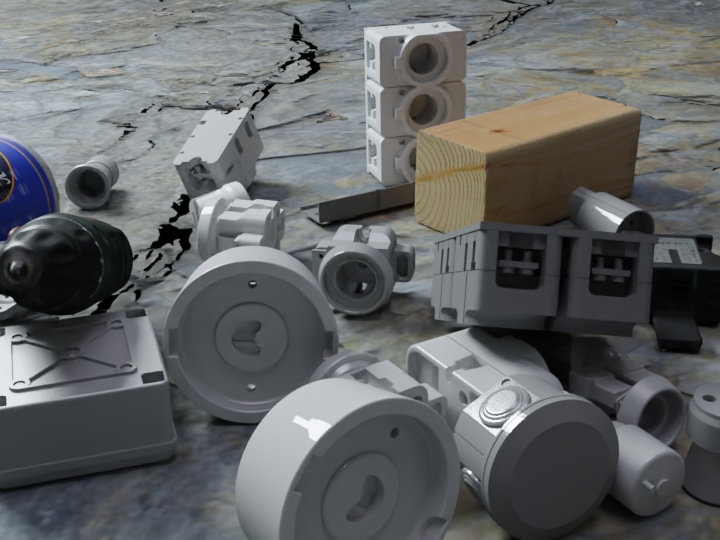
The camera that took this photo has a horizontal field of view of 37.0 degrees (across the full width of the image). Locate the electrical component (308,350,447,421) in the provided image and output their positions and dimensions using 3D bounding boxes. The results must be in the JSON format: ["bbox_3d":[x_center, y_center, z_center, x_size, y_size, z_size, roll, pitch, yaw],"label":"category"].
[{"bbox_3d":[0.003,0.083,0.638,0.078,0.058,0.057,-16,31,-30],"label":"electrical component"}]

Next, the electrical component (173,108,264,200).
[{"bbox_3d":[-0.136,-0.110,1.057,0.050,0.055,0.089,0,43,23],"label":"electrical component"}]

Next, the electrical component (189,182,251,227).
[{"bbox_3d":[-0.126,-0.055,0.975,0.046,0.040,0.040,-22,31,-26],"label":"electrical component"}]

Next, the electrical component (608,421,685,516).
[{"bbox_3d":[0.145,0.105,0.603,0.040,0.040,0.078,-14,27,-26],"label":"electrical component"}]

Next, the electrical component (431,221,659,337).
[{"bbox_3d":[0.112,0.008,0.712,0.105,0.060,0.186,5,-2,-4],"label":"electrical component"}]

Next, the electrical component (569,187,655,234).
[{"bbox_3d":[0.211,-0.044,0.930,0.043,0.043,0.081,-12,26,-24],"label":"electrical component"}]

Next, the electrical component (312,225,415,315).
[{"bbox_3d":[0.000,0.000,0.824,0.078,0.058,0.057,3,21,9],"label":"electrical component"}]

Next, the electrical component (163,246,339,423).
[{"bbox_3d":[-0.069,0.036,0.689,0.108,0.108,0.060,-3,18,-4],"label":"electrical component"}]

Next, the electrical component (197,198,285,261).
[{"bbox_3d":[-0.100,-0.030,0.895,0.057,0.058,0.078,7,25,10],"label":"electrical component"}]

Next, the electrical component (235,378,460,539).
[{"bbox_3d":[-0.010,0.106,0.532,0.108,0.108,0.060,-18,23,-33],"label":"electrical component"}]

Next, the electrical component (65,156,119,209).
[{"bbox_3d":[-0.260,-0.089,1.056,0.044,0.044,0.065,-1,19,1],"label":"electrical component"}]

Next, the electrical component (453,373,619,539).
[{"bbox_3d":[0.093,0.098,0.573,0.080,0.080,0.051,-11,21,-21],"label":"electrical component"}]

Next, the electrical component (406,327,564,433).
[{"bbox_3d":[0.078,0.076,0.653,0.059,0.053,0.095,-14,27,-27],"label":"electrical component"}]

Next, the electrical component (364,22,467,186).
[{"bbox_3d":[0.056,-0.166,1.079,0.089,0.150,0.061,-8,24,-15],"label":"electrical component"}]

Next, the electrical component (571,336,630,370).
[{"bbox_3d":[0.156,0.060,0.712,0.035,0.035,0.061,-4,17,-7],"label":"electrical component"}]

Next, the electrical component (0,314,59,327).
[{"bbox_3d":[-0.229,0.052,0.739,0.040,0.040,0.046,18,24,37],"label":"electrical component"}]

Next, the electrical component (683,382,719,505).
[{"bbox_3d":[0.204,0.097,0.600,0.045,0.055,0.045,-1,24,0],"label":"electrical component"}]

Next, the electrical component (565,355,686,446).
[{"bbox_3d":[0.162,0.082,0.649,0.066,0.048,0.055,-12,20,-29],"label":"electrical component"}]

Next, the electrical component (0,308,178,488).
[{"bbox_3d":[-0.175,0.075,0.662,0.109,0.056,0.108,-8,25,-15],"label":"electrical component"}]
